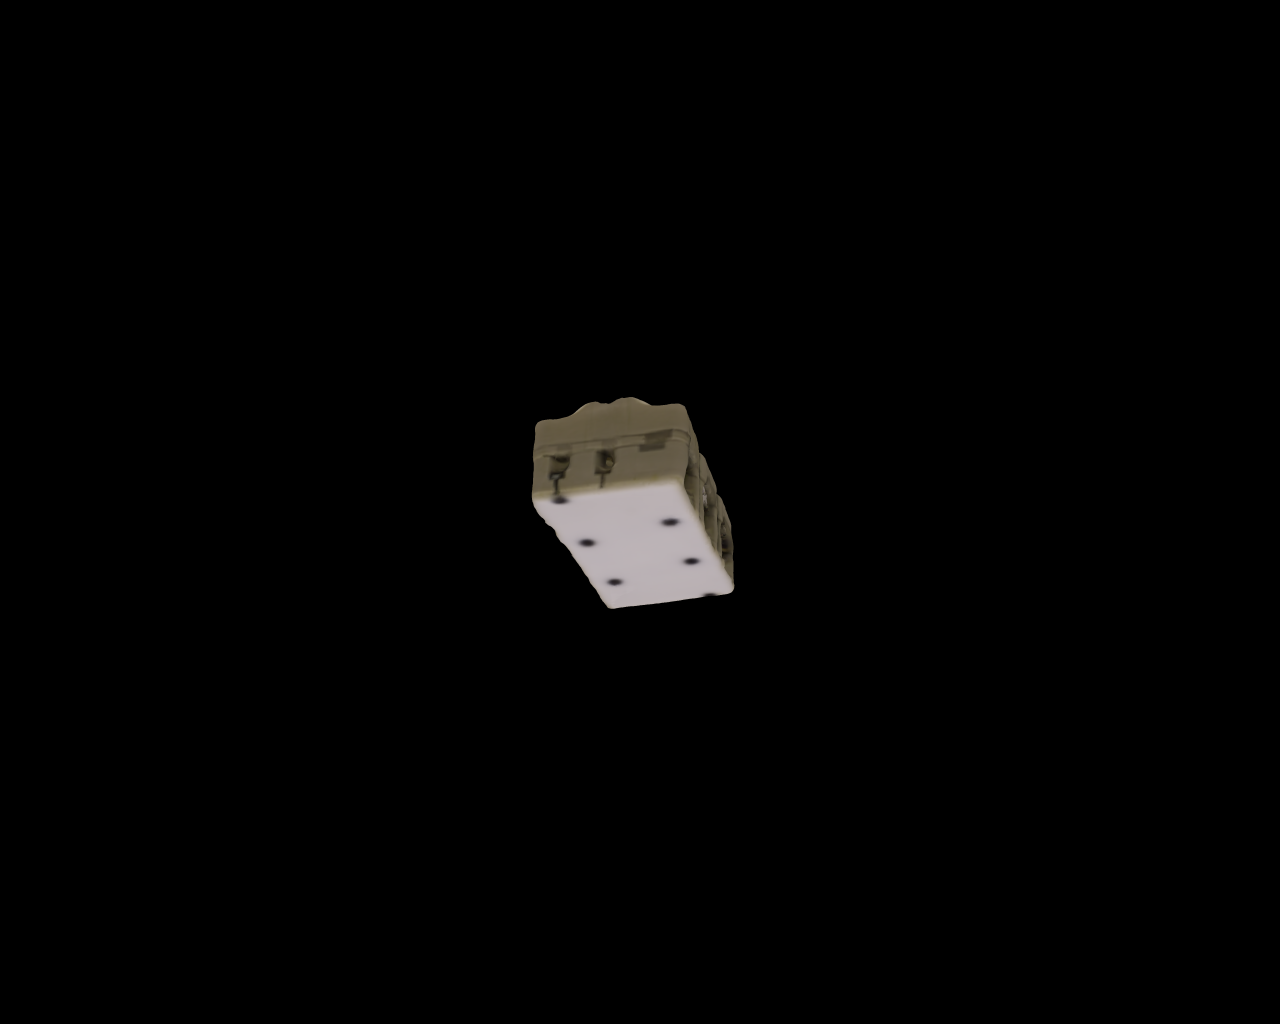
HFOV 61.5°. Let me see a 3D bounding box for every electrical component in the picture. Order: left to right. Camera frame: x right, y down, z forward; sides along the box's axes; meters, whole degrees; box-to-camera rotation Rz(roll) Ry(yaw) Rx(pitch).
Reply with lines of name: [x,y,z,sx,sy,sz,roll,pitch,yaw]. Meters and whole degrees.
electrical component: [0.001,-0.003,0.650,0.089,0.062,0.150,-8,-31,13]
